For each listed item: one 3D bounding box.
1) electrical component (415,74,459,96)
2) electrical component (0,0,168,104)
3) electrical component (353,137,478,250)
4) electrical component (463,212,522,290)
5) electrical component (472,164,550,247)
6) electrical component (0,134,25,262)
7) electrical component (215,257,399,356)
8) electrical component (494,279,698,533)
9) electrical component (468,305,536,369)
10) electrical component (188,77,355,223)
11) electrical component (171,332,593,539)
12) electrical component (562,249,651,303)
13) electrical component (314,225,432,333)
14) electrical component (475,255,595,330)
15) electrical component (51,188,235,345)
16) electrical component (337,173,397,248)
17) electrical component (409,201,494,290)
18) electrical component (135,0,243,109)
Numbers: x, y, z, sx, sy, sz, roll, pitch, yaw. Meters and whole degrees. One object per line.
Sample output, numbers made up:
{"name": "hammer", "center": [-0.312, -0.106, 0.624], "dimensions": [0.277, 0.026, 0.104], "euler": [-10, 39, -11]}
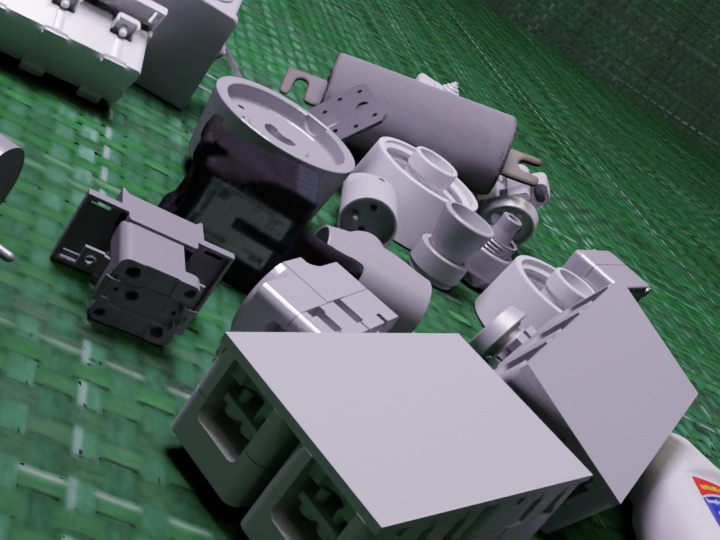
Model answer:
{"name": "electrical component", "center": [0.064, -0.141, 1.024], "dimensions": [0.062, 0.096, 0.061], "euler": [33, 20, -9]}
{"name": "electrical component", "center": [-0.199, -0.163, 0.697], "dimensions": [0.121, 0.079, 0.063], "euler": [23, 53, -29]}
{"name": "electrical component", "center": [0.047, -0.066, 0.885], "dimensions": [0.108, 0.060, 0.108], "euler": [31, 21, -13]}
{"name": "electrical component", "center": [0.106, -0.018, 0.869], "dimensions": [0.043, 0.062, 0.043], "euler": [31, 21, -13]}
{"name": "electrical component", "center": [0.136, -0.058, 0.999], "dimensions": [0.057, 0.078, 0.058], "euler": [-80, 155, -47]}
{"name": "electrical component", "center": [-0.179, -0.023, 0.447], "dimensions": [0.074, 0.052, 0.138], "euler": [36, 20, 0]}
{"name": "electrical component", "center": [-0.029, 0.031, 0.567], "dimensions": [0.056, 0.050, 0.089], "euler": [41, 21, 14]}
{"name": "electrical component", "center": [0.131, 0.078, 0.641], "dimensions": [0.089, 0.062, 0.150], "euler": [57, 37, 3]}
{"name": "electrical component", "center": [0.106, 0.058, 0.731], "dimensions": [0.055, 0.048, 0.066], "euler": [47, 22, 9]}
{"name": "electrical component", "center": [-0.065, -0.075, 0.729], "dimensions": [0.108, 0.060, 0.108], "euler": [30, 21, -13]}
{"name": "electrical component", "center": [0.015, 0.087, 0.500], "dimensions": [0.105, 0.060, 0.186], "euler": [47, 23, 28]}
{"name": "electrical component", "center": [0.198, 0.019, 0.934], "dimensions": [0.061, 0.061, 0.096], "euler": [45, 22, 24]}
{"name": "electrical component", "center": [0.000, 0.000, 0.692], "dimensions": [0.077, 0.043, 0.079], "euler": [28, 21, -19]}
{"name": "electrical component", "center": [0.150, 0.033, 0.830], "dimensions": [0.108, 0.060, 0.108], "euler": [31, 21, -13]}
{"name": "electrical component", "center": [-0.106, 0.000, 0.529], "dimensions": [0.081, 0.042, 0.063], "euler": [25, 27, -26]}
{"name": "electrical component", "center": [0.006, -0.048, 0.806], "dimensions": [0.043, 0.043, 0.081], "euler": [31, 21, -11]}
{"name": "electrical component", "center": [0.069, -0.018, 0.824], "dimensions": [0.045, 0.055, 0.045], "euler": [31, 21, -13]}
{"name": "electrical component", "center": [-0.144, -0.182, 0.787], "dimensions": [0.100, 0.099, 0.048], "euler": [30, 34, -16]}
